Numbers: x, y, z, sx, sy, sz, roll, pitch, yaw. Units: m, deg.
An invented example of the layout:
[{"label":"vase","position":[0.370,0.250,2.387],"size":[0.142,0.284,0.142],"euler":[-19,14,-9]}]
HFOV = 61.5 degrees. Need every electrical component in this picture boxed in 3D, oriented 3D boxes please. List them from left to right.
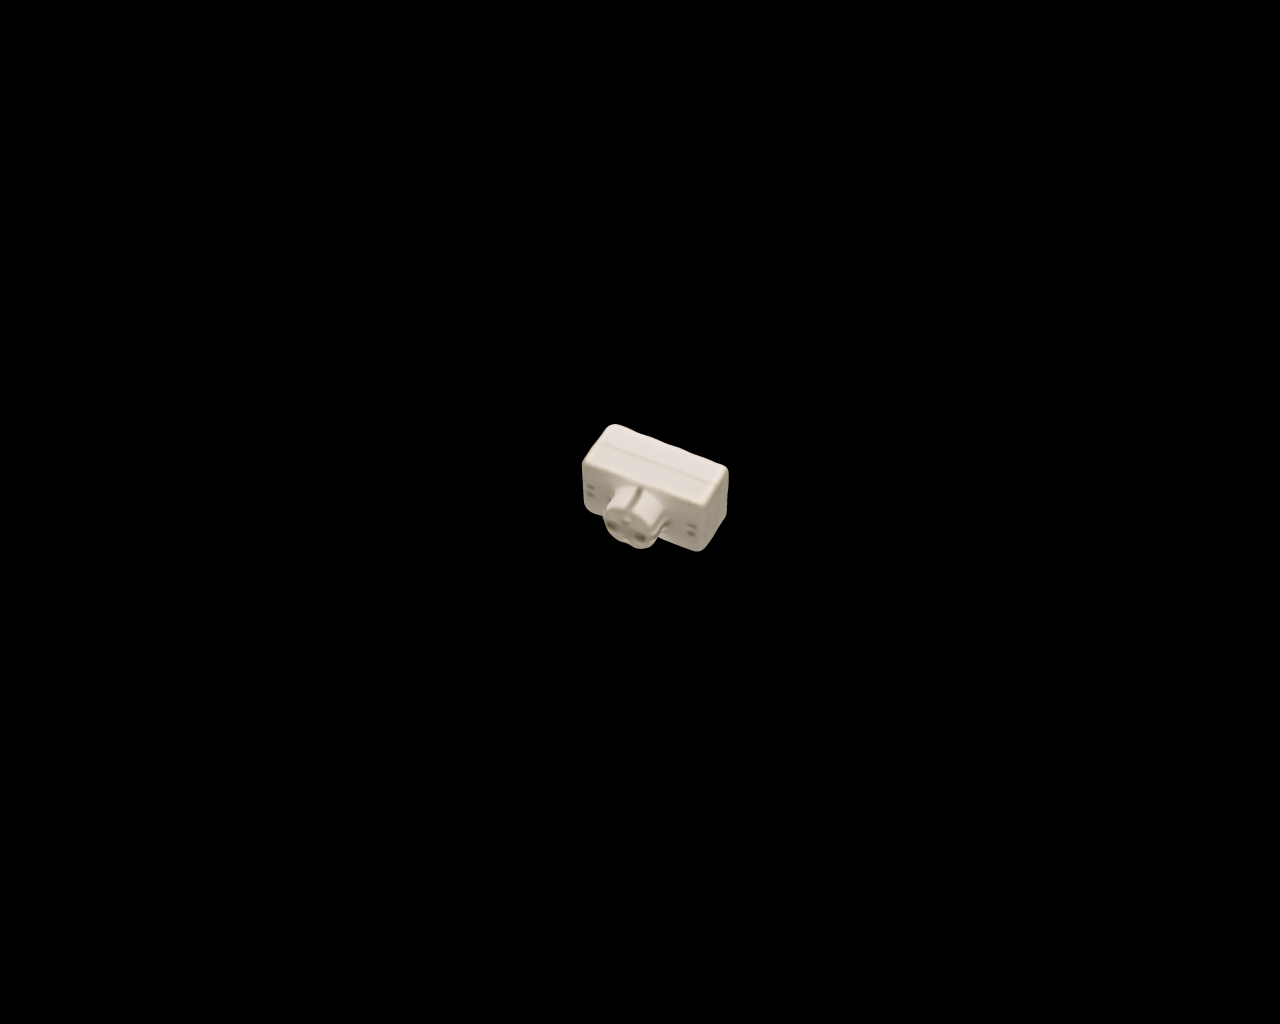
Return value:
[{"label":"electrical component","position":[0.001,-0.003,0.650],"size":[0.083,0.076,0.047],"euler":[22,-38,18]}]
